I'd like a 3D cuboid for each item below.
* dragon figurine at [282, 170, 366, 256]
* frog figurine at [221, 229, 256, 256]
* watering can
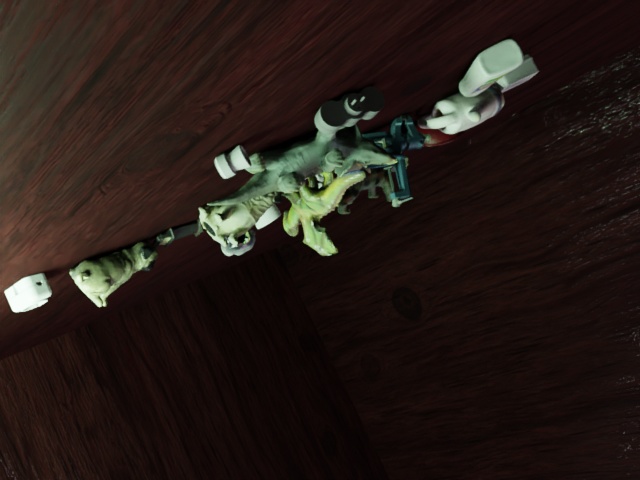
[{"bbox_3d":[0.004,-0.072,1.436,0.123,0.240,0.410,-28,-161,-33],"label":"dragon figurine"},{"bbox_3d":[-0.303,0.006,1.896,0.139,0.123,0.157,-46,173,-23],"label":"frog figurine"},{"bbox_3d":[0.410,-0.356,1.417,0.225,0.103,0.350,-25,-164,-11],"label":"watering can"}]
